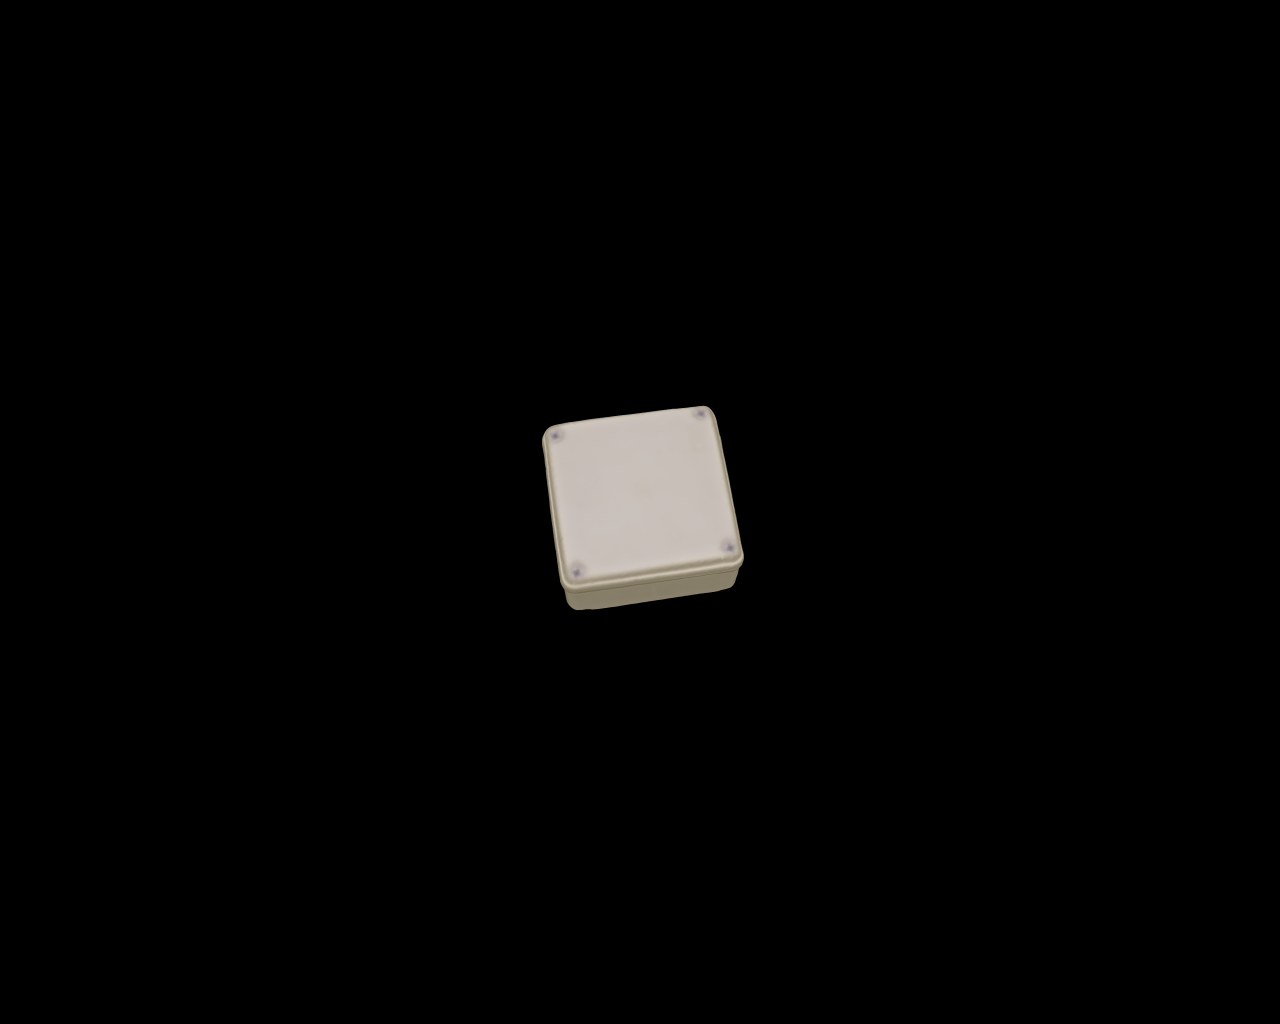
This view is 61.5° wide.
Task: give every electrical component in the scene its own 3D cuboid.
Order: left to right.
[{"bbox_3d":[0.001,-0.003,0.650,0.109,0.109,0.056,-8,-23,-3],"label":"electrical component"}]
